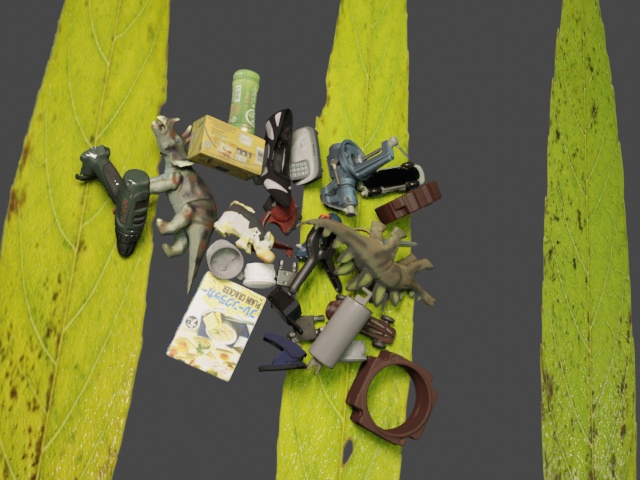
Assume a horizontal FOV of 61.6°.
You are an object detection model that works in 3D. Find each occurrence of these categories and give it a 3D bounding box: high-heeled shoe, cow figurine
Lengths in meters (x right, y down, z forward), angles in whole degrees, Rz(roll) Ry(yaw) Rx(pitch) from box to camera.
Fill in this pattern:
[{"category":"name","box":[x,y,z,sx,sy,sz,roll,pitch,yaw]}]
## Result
[{"category":"high-heeled shoe","box":[-0.084,-0.203,1.315,0.086,0.145,0.249,15,39,-48]},{"category":"cow figurine","box":[-0.164,-0.017,1.286,0.167,0.068,0.098,34,78,7]}]

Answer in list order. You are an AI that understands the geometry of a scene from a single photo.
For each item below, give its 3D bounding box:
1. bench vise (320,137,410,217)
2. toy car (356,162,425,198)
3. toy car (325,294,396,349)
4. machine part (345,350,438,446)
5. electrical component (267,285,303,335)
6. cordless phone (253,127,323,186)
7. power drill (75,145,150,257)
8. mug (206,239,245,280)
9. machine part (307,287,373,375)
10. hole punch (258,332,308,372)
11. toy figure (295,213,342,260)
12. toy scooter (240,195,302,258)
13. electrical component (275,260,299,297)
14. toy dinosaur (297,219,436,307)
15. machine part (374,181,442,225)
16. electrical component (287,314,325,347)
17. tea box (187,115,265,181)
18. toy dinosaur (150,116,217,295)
[{"category":"bench vise","box":[0.101,-0.180,1.377,0.128,0.241,0.224,34,41,-38]},{"category":"toy car","box":[0.194,-0.165,1.483,0.202,0.056,0.073,-11,78,-15]},{"category":"toy car","box":[0.109,0.213,1.392,0.202,0.053,0.089,26,71,-9]},{"category":"machine part","box":[0.183,0.398,1.361,0.201,0.087,0.201,31,74,-7]},{"category":"electrical component","box":[-0.073,0.173,1.312,0.119,0.074,0.048,38,70,25]},{"category":"cordless phone","box":[-0.088,-0.211,1.405,0.184,0.088,0.146,-7,82,2]},{"category":"power drill","box":[-0.474,-0.098,1.230,0.086,0.232,0.207,-18,62,-44]},{"category":"mug","box":[-0.225,0.045,1.295,0.081,0.107,0.109,-47,117,1]},{"category":"machine part","box":[0.050,0.222,1.301,0.079,0.079,0.243,37,86,-7]},{"category":"hole punch","box":[-0.089,0.270,1.286,0.116,0.142,0.092,2,72,-8]},{"category":"toy figure","box":[-0.004,-0.006,1.392,0.154,0.058,0.064,-49,116,-20]},{"category":"toy scooter","box":[-0.104,-0.030,1.361,0.135,0.075,0.184,35,77,-6]},{"category":"electrical component","box":[-0.085,0.099,1.371,0.063,0.021,0.094,10,78,-14]},{"category":"toy dinosaur","box":[0.140,0.053,1.371,0.471,0.105,0.198,40,75,-24]},{"category":"machine part","box":[0.234,-0.096,1.424,0.179,0.179,0.056,-25,90,-19]},{"category":"electrical component","box":[-0.033,0.228,1.350,0.102,0.045,0.078,0,82,-17]},{"category":"tea box","box":[-0.220,-0.215,1.279,0.169,0.068,0.098,19,69,-37]},{"category":"toy dinosaur","box":[-0.318,-0.089,1.295,0.192,0.131,0.404,-23,93,-18]}]
